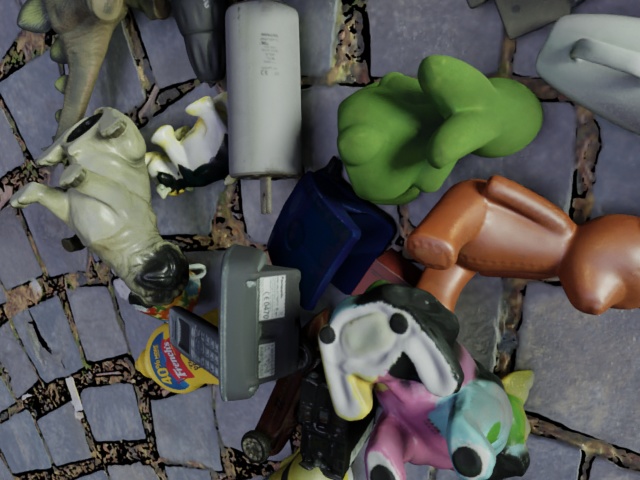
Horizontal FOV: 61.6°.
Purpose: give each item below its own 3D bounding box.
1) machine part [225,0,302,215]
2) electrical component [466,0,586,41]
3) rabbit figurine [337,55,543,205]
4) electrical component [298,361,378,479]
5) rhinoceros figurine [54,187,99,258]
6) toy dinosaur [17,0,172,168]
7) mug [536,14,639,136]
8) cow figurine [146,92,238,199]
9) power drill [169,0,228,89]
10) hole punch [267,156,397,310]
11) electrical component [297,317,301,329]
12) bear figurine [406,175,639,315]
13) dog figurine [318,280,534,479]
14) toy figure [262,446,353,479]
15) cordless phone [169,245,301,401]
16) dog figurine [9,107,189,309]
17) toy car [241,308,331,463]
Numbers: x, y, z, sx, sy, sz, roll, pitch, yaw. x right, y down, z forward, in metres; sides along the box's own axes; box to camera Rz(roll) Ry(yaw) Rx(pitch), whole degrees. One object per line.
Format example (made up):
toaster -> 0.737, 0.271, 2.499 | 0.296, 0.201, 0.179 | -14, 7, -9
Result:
machine part -> -0.057, -0.148, 0.550 | 0.079, 0.079, 0.243 | 1, 93, 28
electrical component -> 0.175, -0.218, 0.448 | 0.102, 0.045, 0.078 | -23, 119, 32
rabbit figurine -> 0.104, -0.104, 0.463 | 0.170, 0.159, 0.121 | -11, 87, 14
electrical component -> 0.026, 0.162, 0.571 | 0.058, 0.115, 0.134 | 12, 107, 20
rhinoceros figurine -> -0.275, -0.061, 0.686 | 0.073, 0.112, 0.190 | 18, 123, 6
toy dinosaur -> -0.273, -0.303, 0.632 | 0.199, 0.105, 0.470 | 19, 101, 31
mug -> 0.221, -0.132, 0.410 | 0.107, 0.109, 0.080 | 33, 121, 32
cow figurine -> -0.149, -0.093, 0.634 | 0.167, 0.068, 0.098 | -29, 96, 31
power drill -> -0.165, -0.274, 0.517 | 0.086, 0.207, 0.231 | 6, 101, 36
hole punch -> -0.001, -0.002, 0.565 | 0.116, 0.092, 0.142 | 40, 120, 18
electrical component -> -0.060, 0.103, 0.625 | 0.048, 0.075, 0.119 | 0, 98, 28
bear figurine -> 0.187, 0.023, 0.452 | 0.196, 0.132, 0.120 | 24, 147, 26
dog figurine -> 0.112, 0.125, 0.467 | 0.108, 0.219, 0.191 | -32, 70, 28
toy figure -> -0.034, 0.313, 0.651 | 0.082, 0.089, 0.180 | 48, 116, 1
cordless phone -> -0.109, 0.072, 0.567 | 0.184, 0.089, 0.146 | 12, 104, 47
dog figurine -> -0.210, -0.036, 0.603 | 0.121, 0.172, 0.190 | -6, 139, 34
toy car -> -0.029, 0.169, 0.616 | 0.053, 0.089, 0.202 | 32, 113, 18
